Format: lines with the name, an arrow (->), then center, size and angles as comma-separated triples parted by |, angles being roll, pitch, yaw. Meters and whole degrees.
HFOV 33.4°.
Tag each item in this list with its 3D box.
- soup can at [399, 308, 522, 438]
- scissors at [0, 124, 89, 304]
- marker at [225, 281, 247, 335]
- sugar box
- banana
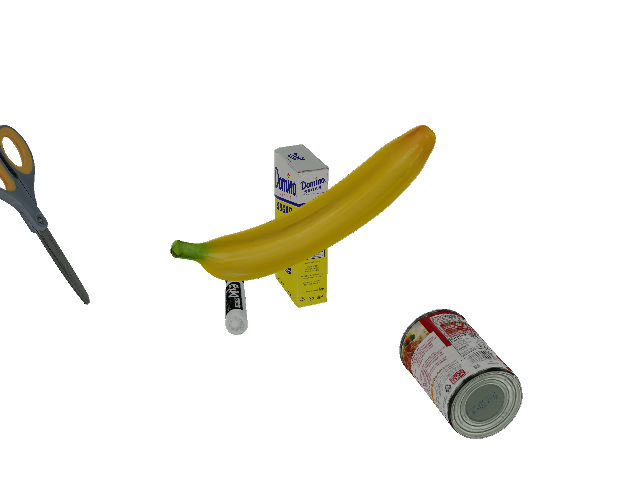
soup can -> 0.117, 0.111, 0.898 | 0.068, 0.068, 0.102 | 0, 25, -21
scissors -> -0.283, -0.035, 1.073 | 0.016, 0.201, 0.096 | -24, 28, 25
marker -> -0.077, 0.052, 0.962 | 0.020, 0.020, 0.121 | 0, 19, -5
sugar box -> -0.025, -0.018, 1.289 | 0.048, 0.176, 0.093 | -10, 25, -17
banana -> -0.004, -0.017, 0.750 | 0.198, 0.037, 0.069 | -27, -21, 3
